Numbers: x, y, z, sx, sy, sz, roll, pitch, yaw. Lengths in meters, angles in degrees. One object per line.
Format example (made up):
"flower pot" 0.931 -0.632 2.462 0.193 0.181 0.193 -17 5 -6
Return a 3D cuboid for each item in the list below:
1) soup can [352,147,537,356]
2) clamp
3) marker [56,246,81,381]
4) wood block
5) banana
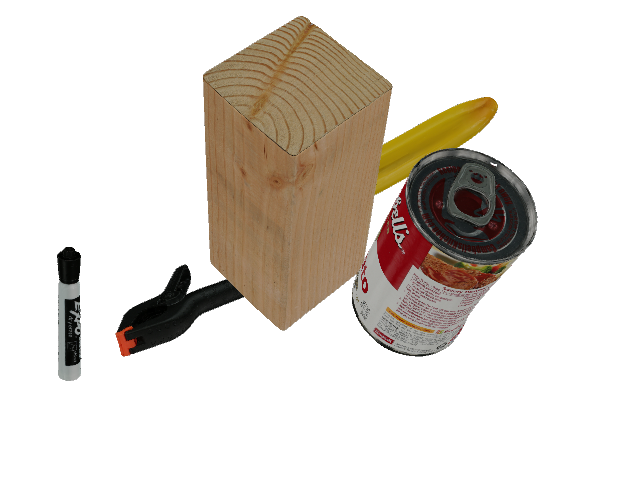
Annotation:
"soup can" 0.062 0.009 0.558 0.068 0.068 0.102 0 -32 -17
"clamp" -0.149 0.073 1.162 0.120 0.039 0.171 -6 25 33
"marker" -0.207 0.061 0.880 0.020 0.121 0.020 5 26 -3
"wood block" -0.021 -0.041 0.756 0.090 0.090 0.206 -36 -26 -25
"banana" 0.068 -0.070 0.945 0.198 0.037 0.069 -29 7 10
